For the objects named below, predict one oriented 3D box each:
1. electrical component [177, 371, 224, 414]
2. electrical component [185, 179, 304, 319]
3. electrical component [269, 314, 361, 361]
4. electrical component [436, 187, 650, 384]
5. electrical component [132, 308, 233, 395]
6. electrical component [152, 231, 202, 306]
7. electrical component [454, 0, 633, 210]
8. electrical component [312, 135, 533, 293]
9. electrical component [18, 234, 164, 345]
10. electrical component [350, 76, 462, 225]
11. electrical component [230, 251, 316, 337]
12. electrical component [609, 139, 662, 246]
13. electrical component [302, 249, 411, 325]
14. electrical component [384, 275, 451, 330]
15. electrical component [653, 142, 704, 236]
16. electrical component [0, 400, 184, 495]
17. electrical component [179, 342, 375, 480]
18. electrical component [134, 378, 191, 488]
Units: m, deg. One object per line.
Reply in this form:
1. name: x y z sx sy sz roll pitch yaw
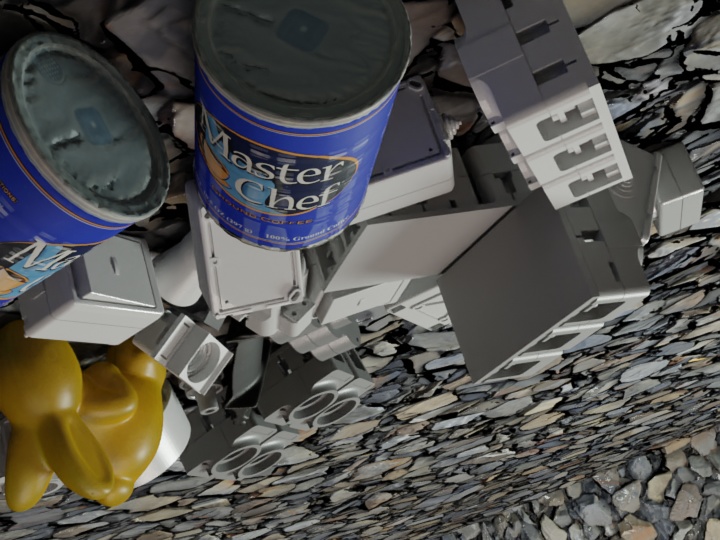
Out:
1. electrical component: -0.145 0.101 0.987 0.043 0.062 0.043 -16 159 -6
2. electrical component: -0.078 -0.026 0.705 0.062 0.061 0.096 -12 116 -16
3. electrical component: -0.028 0.035 0.932 0.074 0.052 0.138 -24 158 15
4. electrical component: 0.130 0.011 0.775 0.062 0.089 0.150 -4 155 -31
5. electrical component: -0.147 0.063 0.876 0.042 0.064 0.081 -56 150 -13
6. electrical component: -0.116 -0.009 0.769 0.044 0.044 0.065 5 144 -46
7. electrical component: 0.109 -0.104 0.644 0.062 0.089 0.150 -23 158 14
8. electrical component: 0.064 -0.046 0.796 0.186 0.060 0.105 -9 157 -24
9. electrical component: -0.178 0.010 0.735 0.061 0.061 0.096 -31 156 30
10. electrical component: 0.019 -0.075 0.684 0.096 0.061 0.061 -18 159 1
11. electrical component: -0.071 0.007 0.810 0.058 0.078 0.057 -45 158 -35
12. electrical component: 0.189 -0.047 0.847 0.048 0.099 0.099 23 148 -8
13. electrical component: 0.000 0.000 0.855 0.096 0.061 0.061 -11 158 -19
14. electrical component: 0.080 0.001 0.930 0.109 0.056 0.109 -26 158 19
15. electrical component: 0.249 -0.061 0.925 0.076 0.047 0.083 -21 159 8
16. electrical component: -0.276 0.180 1.081 0.105 0.060 0.186 -34 154 35
17. electrical component: -0.087 0.142 1.087 0.186 0.060 0.105 -36 156 11
18. electrical component: -0.207 0.153 0.984 0.108 0.108 0.060 -22 120 9
